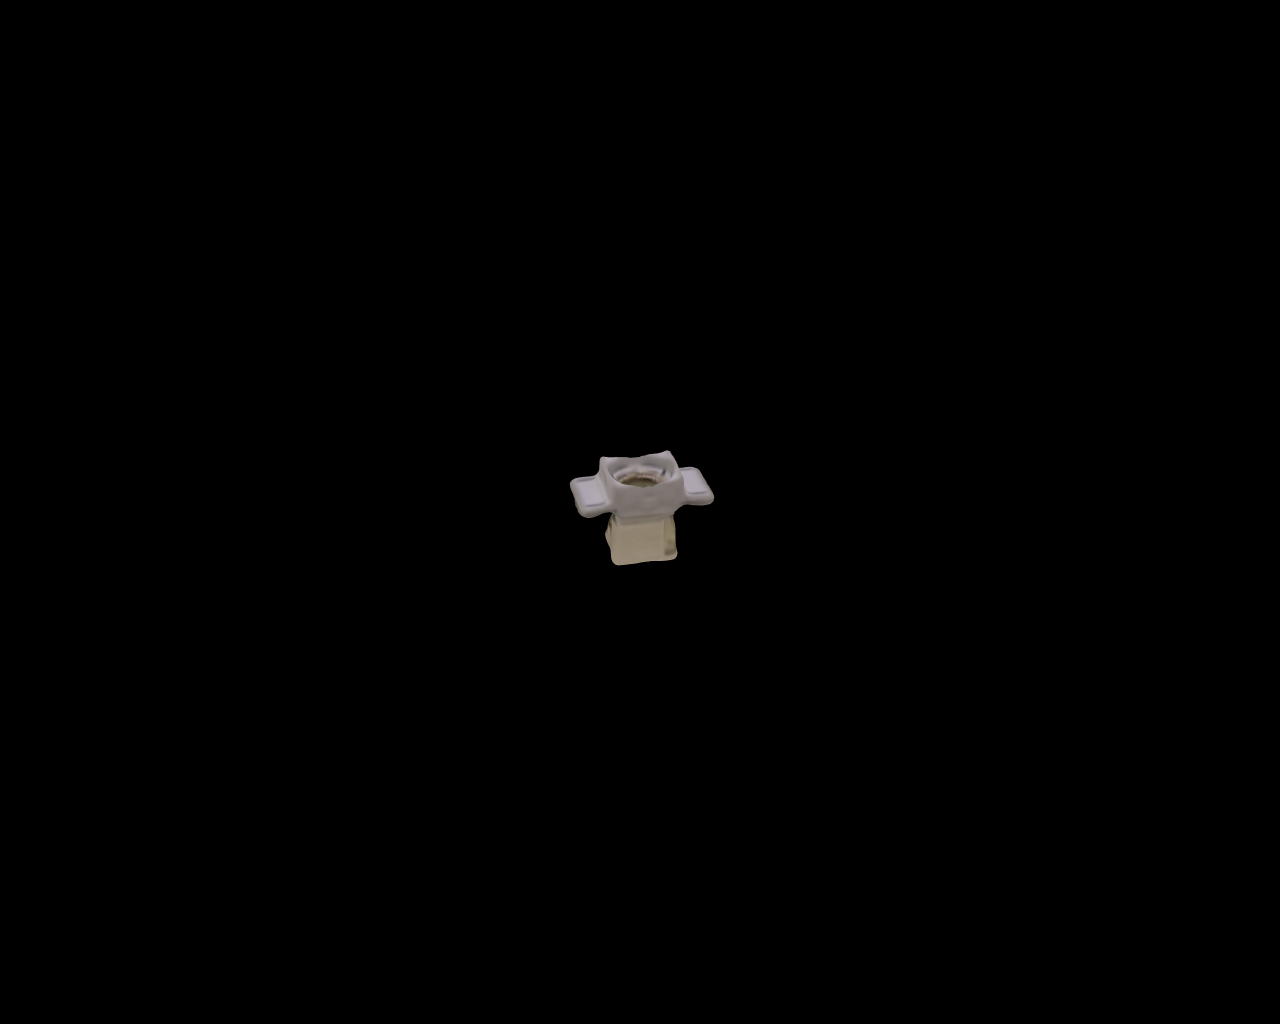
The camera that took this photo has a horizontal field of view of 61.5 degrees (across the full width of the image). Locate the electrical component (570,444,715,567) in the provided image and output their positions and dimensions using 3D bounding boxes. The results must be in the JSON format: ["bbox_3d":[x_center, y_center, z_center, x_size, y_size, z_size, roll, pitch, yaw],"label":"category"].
[{"bbox_3d":[0.001,-0.003,0.650,0.081,0.063,0.042,-6,32,-9],"label":"electrical component"}]
